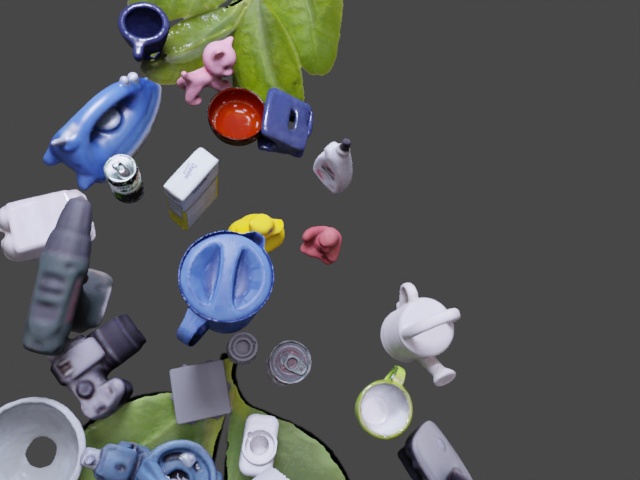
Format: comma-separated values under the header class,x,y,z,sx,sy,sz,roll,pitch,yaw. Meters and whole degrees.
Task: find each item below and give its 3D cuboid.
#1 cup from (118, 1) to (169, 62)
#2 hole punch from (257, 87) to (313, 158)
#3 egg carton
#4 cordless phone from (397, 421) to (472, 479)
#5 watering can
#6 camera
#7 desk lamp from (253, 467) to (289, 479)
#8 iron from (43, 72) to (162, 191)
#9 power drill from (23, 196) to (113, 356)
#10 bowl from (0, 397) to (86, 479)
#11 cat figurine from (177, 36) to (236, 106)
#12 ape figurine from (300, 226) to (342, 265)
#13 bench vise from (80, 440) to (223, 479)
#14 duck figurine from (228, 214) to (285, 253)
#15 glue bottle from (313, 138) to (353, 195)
class,x,y,z,sx,sy,sz,roll,pitch,yaw
cup,-0.333,-0.377,1.092,0.092,0.095,0.118,7,73,-8
hole punch,-0.063,-0.226,1.097,0.101,0.091,0.109,10,72,-7
egg carton,-0.466,-0.023,0.977,0.150,0.069,0.107,-17,77,-14
cordless phone,0.210,0.370,0.918,0.094,0.185,0.147,-34,82,-17
watering can,0.180,0.156,0.971,0.101,0.194,0.173,-37,83,-18
camera,-0.344,0.193,0.918,0.137,0.100,0.143,-37,83,-18
desk lamp,-0.112,0.430,0.828,0.203,0.213,0.118,-34,82,-17
iron,-0.374,-0.221,1.014,0.118,0.141,0.258,34,71,2
power drill,-0.386,0.067,0.891,0.075,0.208,0.230,11,72,-6
bowl,-0.438,0.328,0.875,0.167,0.074,0.167,3,73,-9
cat figurine,-0.210,-0.328,1.088,0.128,0.117,0.067,-32,81,-17
ape figurine,0.010,0.004,1.041,0.076,0.092,0.078,-25,79,-16
bench vise,-0.246,0.355,0.824,0.207,0.219,0.121,1,73,-10
duck figurine,-0.112,-0.019,1.029,0.104,0.086,0.077,-3,74,-11
glue bottle,0.032,-0.144,1.046,0.078,0.173,0.037,45,72,5
